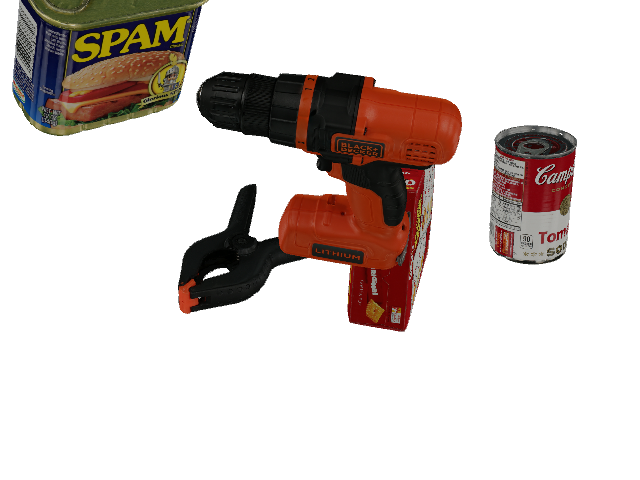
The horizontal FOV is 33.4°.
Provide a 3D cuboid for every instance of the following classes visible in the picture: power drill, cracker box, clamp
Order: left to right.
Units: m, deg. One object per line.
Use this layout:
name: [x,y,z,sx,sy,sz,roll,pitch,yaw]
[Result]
clamp: [-0.076,0.006,0.990,0.171,0.039,0.120,-29,43,-35]
power drill: [0.004,-0.052,0.795,0.184,0.057,0.188,10,-29,5]
cracker box: [0.083,-0.018,1.213,0.072,0.164,0.213,7,23,10]

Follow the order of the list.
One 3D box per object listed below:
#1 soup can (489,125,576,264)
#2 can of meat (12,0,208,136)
soup can: [0.181,-0.039,0.915,0.068,0.102,0.068,-1,27,0]
can of meat: [-0.119,-0.111,0.594,0.101,0.057,0.084,-19,-31,-33]
